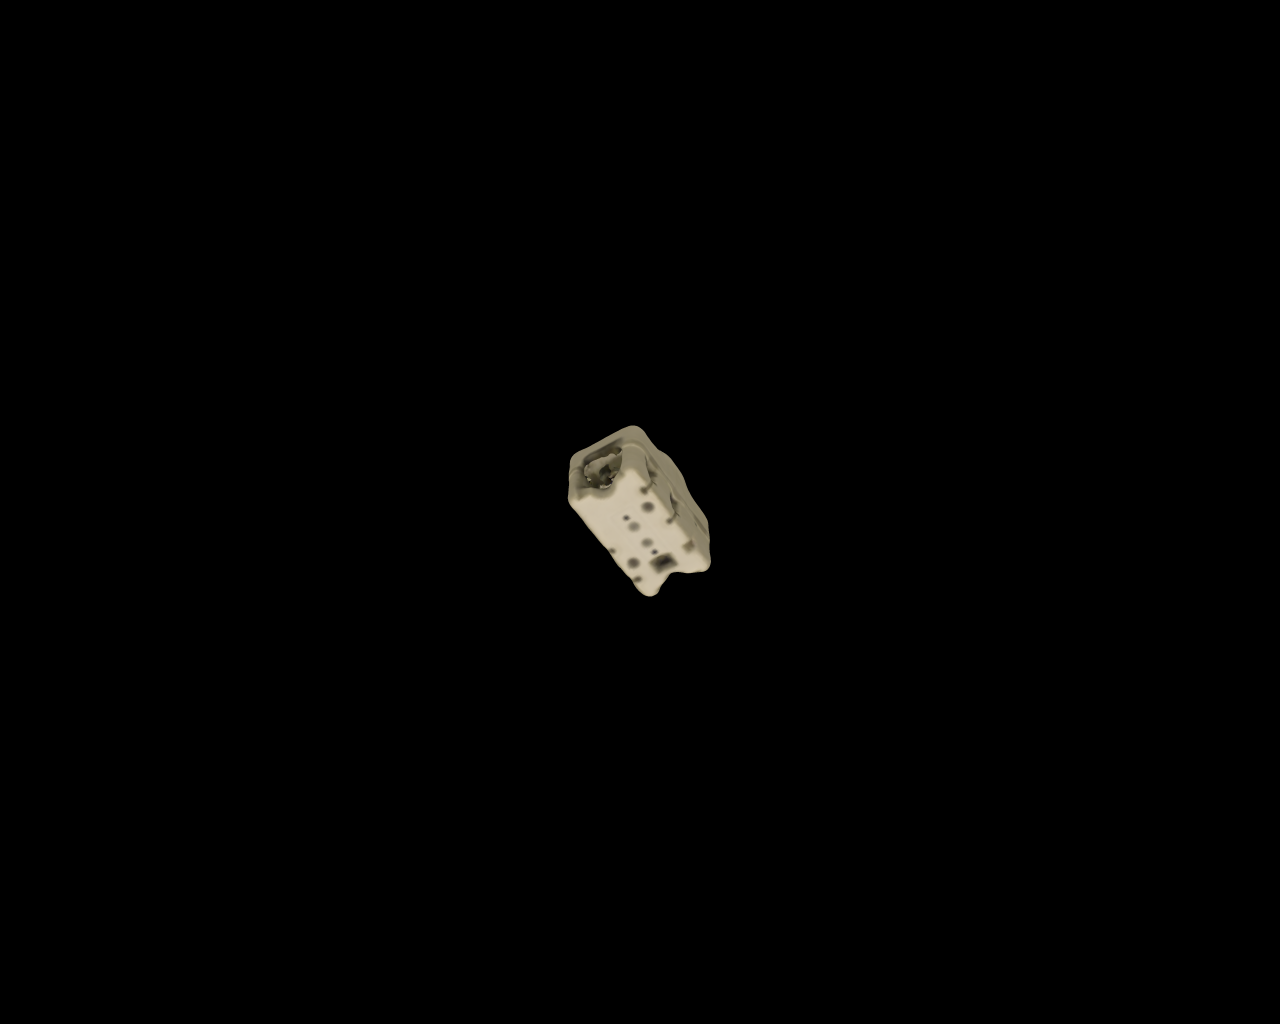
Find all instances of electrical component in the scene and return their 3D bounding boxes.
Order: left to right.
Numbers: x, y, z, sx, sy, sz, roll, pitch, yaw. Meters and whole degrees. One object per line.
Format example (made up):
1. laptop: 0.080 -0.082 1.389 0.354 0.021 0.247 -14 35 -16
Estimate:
1. electrical component: 0.001 -0.003 0.650 0.050 0.089 0.056 -27 32 18
